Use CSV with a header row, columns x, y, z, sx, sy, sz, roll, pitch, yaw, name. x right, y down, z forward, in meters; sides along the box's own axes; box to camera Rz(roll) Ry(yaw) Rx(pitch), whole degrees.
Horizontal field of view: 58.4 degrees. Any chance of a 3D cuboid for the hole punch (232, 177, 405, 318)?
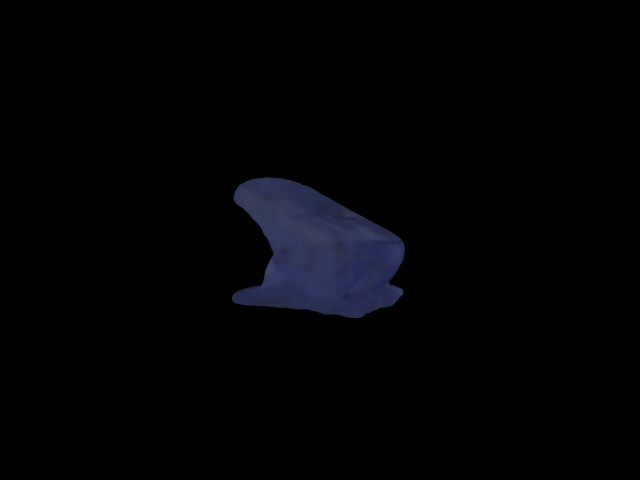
x,y,z,sx,sy,sz,roll,pitch,yaw,name
0.004,0.001,0.400,0.100,0.091,0.109,2,4,27,hole punch
